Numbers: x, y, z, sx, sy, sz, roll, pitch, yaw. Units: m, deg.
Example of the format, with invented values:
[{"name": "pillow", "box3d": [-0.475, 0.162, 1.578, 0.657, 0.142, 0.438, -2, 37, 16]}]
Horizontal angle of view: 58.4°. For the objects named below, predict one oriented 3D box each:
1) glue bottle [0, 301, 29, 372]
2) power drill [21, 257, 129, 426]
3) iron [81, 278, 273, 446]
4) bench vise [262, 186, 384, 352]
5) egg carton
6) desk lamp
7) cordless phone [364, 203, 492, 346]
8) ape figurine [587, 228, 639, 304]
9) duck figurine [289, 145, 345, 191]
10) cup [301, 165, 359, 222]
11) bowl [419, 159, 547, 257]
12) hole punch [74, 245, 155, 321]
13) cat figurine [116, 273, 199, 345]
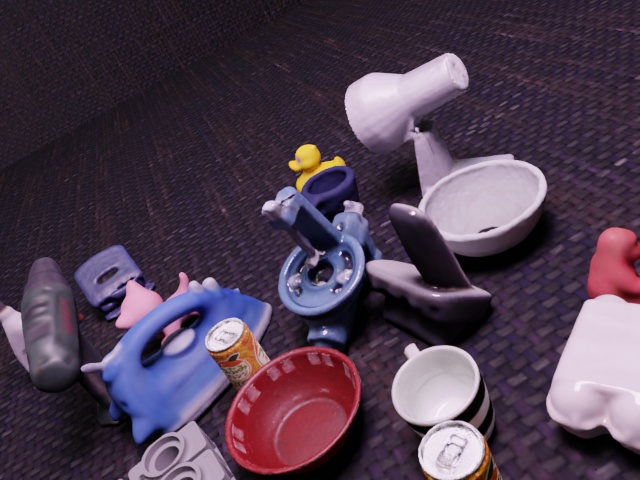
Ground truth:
[{"name": "glue bottle", "box3d": [-0.469, 0.153, 0.920, 0.078, 0.173, 0.037, -26, 32, 3]}, {"name": "power drill", "box3d": [-0.331, 0.148, 0.789, 0.075, 0.209, 0.229, -31, 32, -6]}, {"name": "iron", "box3d": [-0.182, 0.132, 0.762, 0.118, 0.142, 0.259, 13, 49, 46]}, {"name": "bench vise", "box3d": [-0.004, 0.006, 0.734, 0.121, 0.220, 0.207, -18, 33, 16]}, {"name": "egg carton", "box3d": [0.273, 0.115, 0.510, 0.107, 0.070, 0.150, 4, 44, 41]}, {"name": "desk lamp", "box3d": [0.163, -0.167, 0.862, 0.202, 0.214, 0.118, -4, 39, 34]}, {"name": "cordless phone", "box3d": [0.106, 0.021, 0.662, 0.094, 0.185, 0.147, -43, 35, -23]}, {"name": "ape figurine", "box3d": [0.310, 0.027, 0.588, 0.076, 0.092, 0.077, -21, 32, 11]}, {"name": "duck figurine", "box3d": [-0.008, -0.141, 1.078, 0.104, 0.086, 0.077, -17, 33, 17]}, {"name": "cup", "box3d": [0.022, -0.050, 0.914, 0.091, 0.095, 0.118, -1, 41, 37]}, {"name": "bowl", "box3d": [0.219, -0.031, 0.757, 0.167, 0.075, 0.167, -19, 32, 13]}, {"name": "hole punch", "box3d": [-0.374, 0.074, 1.040, 0.109, 0.091, 0.100, -38, 33, -16]}, {"name": "cat figurine", "box3d": [-0.245, 0.102, 0.876, 0.128, 0.118, 0.067, -36, 33, -14]}]
